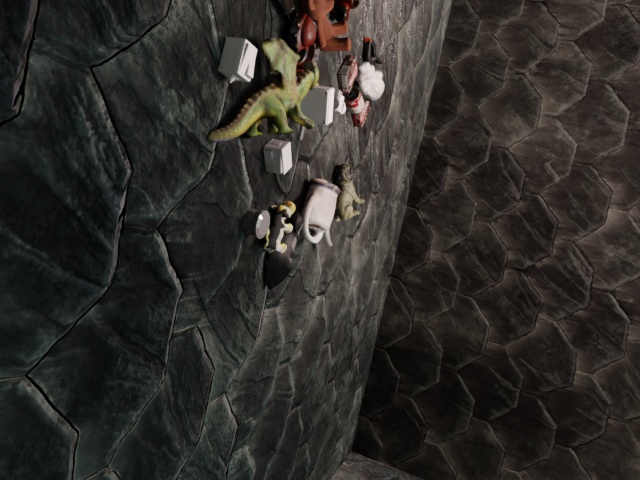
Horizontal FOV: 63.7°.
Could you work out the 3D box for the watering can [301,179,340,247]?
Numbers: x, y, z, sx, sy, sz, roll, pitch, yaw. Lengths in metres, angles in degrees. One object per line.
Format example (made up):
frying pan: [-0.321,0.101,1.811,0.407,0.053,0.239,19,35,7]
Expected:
watering can: [0.006,-0.092,1.836,0.345,0.104,0.226,33,71,-71]

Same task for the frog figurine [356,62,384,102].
frog figurine: [0.196,-0.626,2.016,0.139,0.124,0.156,-42,157,-28]

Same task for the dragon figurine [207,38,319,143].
dragon figurine: [-0.125,-0.379,1.291,0.414,0.122,0.240,-22,115,-51]
